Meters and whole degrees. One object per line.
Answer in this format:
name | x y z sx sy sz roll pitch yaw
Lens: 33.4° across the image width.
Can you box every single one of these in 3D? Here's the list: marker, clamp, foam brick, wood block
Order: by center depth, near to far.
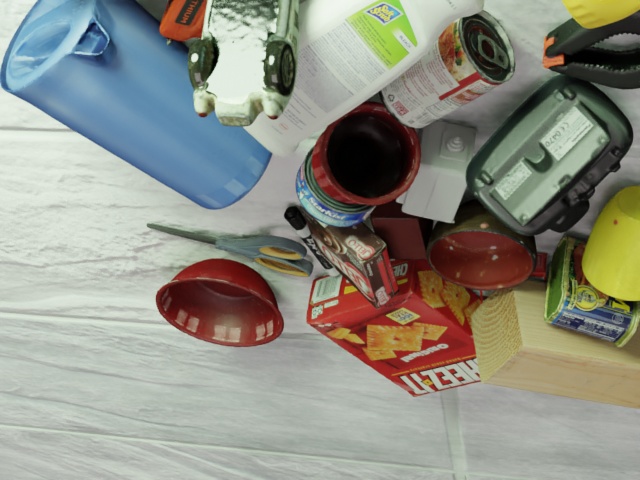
clamp | 0.289 -0.157 0.864 0.210 0.036 0.164 -8 139 27
foam brick | 0.086 -0.021 1.117 0.051 0.053 0.078 1 144 16
wood block | 0.282 0.116 1.180 0.205 0.091 0.090 11 141 -20
marker | -0.008 0.001 1.210 0.020 0.020 0.121 -8 142 27

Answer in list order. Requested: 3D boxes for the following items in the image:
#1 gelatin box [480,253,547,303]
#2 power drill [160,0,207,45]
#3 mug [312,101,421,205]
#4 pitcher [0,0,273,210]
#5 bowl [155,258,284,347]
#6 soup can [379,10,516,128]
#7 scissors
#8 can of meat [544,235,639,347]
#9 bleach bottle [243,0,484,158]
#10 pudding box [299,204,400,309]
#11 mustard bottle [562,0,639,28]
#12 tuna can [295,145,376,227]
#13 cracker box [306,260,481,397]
gelatin box | 0.217 0.048 1.198 0.073 0.030 0.089 2 145 13
power drill | -0.028 -0.188 0.904 0.187 0.057 0.185 25 141 -17
mug | 0.046 -0.085 0.992 0.093 0.117 0.081 42 171 -7
pitcher | -0.163 -0.132 0.983 0.145 0.149 0.242 -31 133 27
bowl | -0.118 0.070 1.314 0.162 0.055 0.162 9 146 6
soup can | 0.107 -0.145 0.914 0.068 0.068 0.102 33 142 -28
scissors | -0.099 0.001 1.233 0.201 0.016 0.096 19 158 -9
can of meat | 0.285 0.051 1.117 0.084 0.102 0.057 16 146 -2
bleach bottle | 0.039 -0.159 0.837 0.251 0.068 0.102 -26 131 30
pudding box | 0.032 0.009 1.137 0.114 0.039 0.090 46 165 36
mustard bottle | 0.260 -0.221 0.760 0.192 0.058 0.096 -14 130 34
tuna can | 0.019 -0.056 1.057 0.086 0.086 0.034 19 148 -10
cracker box | 0.113 0.105 1.277 0.164 0.072 0.213 -20 136 39
